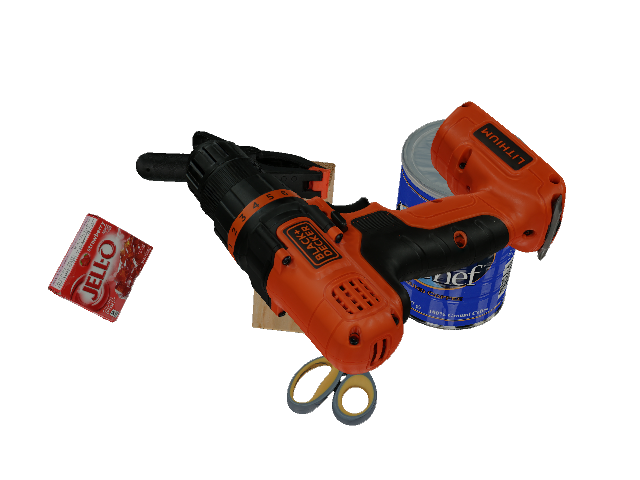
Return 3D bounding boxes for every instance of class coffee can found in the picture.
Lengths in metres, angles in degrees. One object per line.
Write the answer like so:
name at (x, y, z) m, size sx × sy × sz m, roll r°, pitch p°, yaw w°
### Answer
coffee can at (0.110, -0.012, 0.861) m, size 0.103 × 0.140 × 0.103 m, roll 2°, pitch 43°, yaw -2°

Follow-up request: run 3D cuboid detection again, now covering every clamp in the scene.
clamp at (-0.078, -0.065, 0.970) m, size 0.172 × 0.039 × 0.120 m, roll 13°, pitch 27°, yaw 28°

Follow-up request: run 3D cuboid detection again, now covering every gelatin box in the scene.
gelatin box at (-0.223, 0.028, 1.086) m, size 0.073 × 0.089 × 0.030 m, roll 33°, pitch -11°, yaw -38°

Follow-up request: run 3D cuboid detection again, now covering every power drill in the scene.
power drill at (0.034, -0.020, 0.631) m, size 0.187 × 0.057 × 0.185 m, roll -24°, pitch 53°, yaw -25°

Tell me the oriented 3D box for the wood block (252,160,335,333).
wood block at (-0.036, 0.006, 1.383) m, size 0.090 × 0.206 × 0.090 m, roll 6°, pitch 24°, yaw 2°

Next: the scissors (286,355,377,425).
scissors at (0.049, 0.114, 1.082) m, size 0.096 × 0.016 × 0.201 m, roll 31°, pitch 54°, yaw 27°
